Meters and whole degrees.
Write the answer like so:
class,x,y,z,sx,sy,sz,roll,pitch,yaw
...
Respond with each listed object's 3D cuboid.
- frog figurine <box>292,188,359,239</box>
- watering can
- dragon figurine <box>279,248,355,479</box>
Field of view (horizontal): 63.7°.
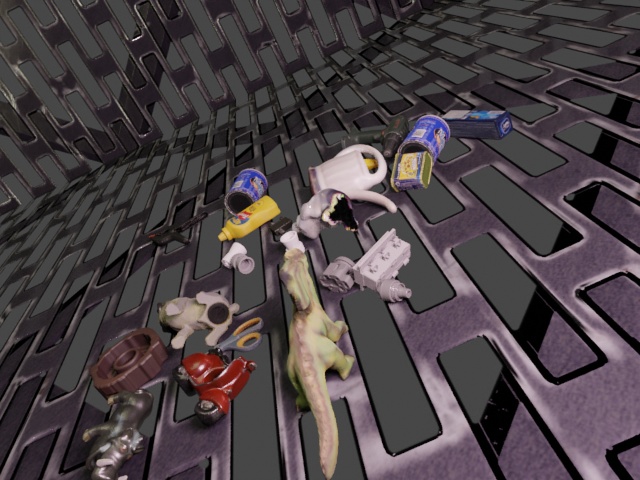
class,x,y,z,sx,sy,sz,roll,pitch,yaw
frog figurine,0.004,-0.066,1.309,0.138,0.123,0.159,-7,0,-41
watering can,0.080,-0.153,1.403,0.224,0.102,0.356,-21,37,8
dragon figurine,-0.028,0.149,0.857,0.122,0.238,0.418,-20,27,4
